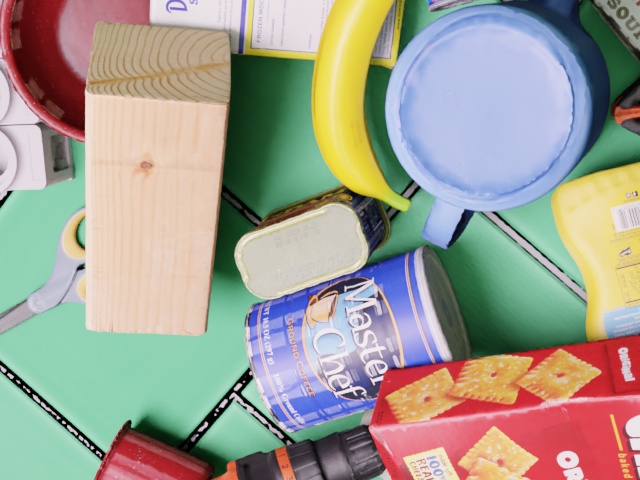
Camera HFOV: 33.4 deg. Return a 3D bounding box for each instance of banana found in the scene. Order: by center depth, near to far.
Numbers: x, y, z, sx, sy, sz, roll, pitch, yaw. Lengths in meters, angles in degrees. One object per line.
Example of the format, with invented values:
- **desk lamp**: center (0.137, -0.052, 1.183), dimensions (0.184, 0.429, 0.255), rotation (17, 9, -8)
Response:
- **banana**: center (0.028, -0.111, 0.733), dimensions (0.069, 0.037, 0.198), rotation (-5, 118, -8)

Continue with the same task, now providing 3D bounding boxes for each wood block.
- **wood block**: center (-0.116, -0.037, 0.747), dimensions (0.090, 0.090, 0.206), rotation (4, 131, -9)

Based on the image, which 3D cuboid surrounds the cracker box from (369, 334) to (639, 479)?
- **cracker box**: center (0.160, 0.153, 0.699), dimensions (0.214, 0.072, 0.164), rotation (-10, 118, 23)

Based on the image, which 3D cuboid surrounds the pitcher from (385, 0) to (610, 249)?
- **pitcher**: center (0.109, -0.076, 0.661), dimensions (0.145, 0.242, 0.149), rotation (-17, 95, 17)

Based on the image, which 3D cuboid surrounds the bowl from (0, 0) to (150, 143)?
- **bowl**: center (-0.150, -0.151, 0.786), dimensions (0.162, 0.055, 0.162), rotation (-2, 103, -9)

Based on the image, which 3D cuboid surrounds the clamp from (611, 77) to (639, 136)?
- **clamp**: center (0.308, -0.092, 0.722), dimensions (0.210, 0.036, 0.164), rotation (-14, 100, 14)

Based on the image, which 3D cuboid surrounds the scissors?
- **scissors**: center (-0.228, 0.030, 0.877), dimensions (0.202, 0.016, 0.096), rotation (-12, 97, 15)

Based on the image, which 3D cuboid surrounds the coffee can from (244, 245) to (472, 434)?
- **coffee can**: center (0.030, 0.074, 0.784), dimensions (0.140, 0.102, 0.103), rotation (-19, 97, 16)

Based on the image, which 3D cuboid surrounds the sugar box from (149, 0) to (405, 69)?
- **sugar box**: center (-0.029, -0.174, 0.748), dimensions (0.176, 0.048, 0.093), rotation (4, 103, -7)

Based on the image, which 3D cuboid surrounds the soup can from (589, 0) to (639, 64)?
- **soup can**: center (0.237, -0.170, 0.705), dimensions (0.102, 0.068, 0.068), rotation (-39, 92, 18)

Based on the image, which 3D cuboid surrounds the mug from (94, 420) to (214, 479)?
- **mug**: center (-0.139, 0.210, 0.847), dimensions (0.081, 0.117, 0.093), rotation (23, 127, 1)

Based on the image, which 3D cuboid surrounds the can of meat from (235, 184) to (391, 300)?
- **can of meat**: center (-0.005, 0.001, 0.786), dimensions (0.102, 0.084, 0.057), rotation (-20, 97, 16)

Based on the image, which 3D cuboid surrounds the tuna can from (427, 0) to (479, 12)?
- **tuna can**: center (0.111, -0.182, 0.720), dimensions (0.086, 0.086, 0.034), rotation (-14, 97, 15)

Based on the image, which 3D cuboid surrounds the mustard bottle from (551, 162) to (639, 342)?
- **mustard bottle**: center (0.228, 0.045, 0.729), dimensions (0.096, 0.058, 0.191), rotation (-13, 80, 2)

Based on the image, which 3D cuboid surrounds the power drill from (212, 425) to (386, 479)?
- **power drill**: center (-0.013, 0.238, 0.818), dimensions (0.184, 0.057, 0.187), rotation (-20, 117, 0)
